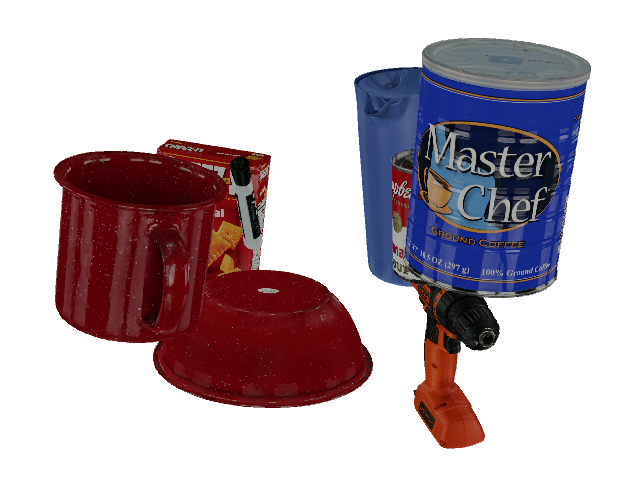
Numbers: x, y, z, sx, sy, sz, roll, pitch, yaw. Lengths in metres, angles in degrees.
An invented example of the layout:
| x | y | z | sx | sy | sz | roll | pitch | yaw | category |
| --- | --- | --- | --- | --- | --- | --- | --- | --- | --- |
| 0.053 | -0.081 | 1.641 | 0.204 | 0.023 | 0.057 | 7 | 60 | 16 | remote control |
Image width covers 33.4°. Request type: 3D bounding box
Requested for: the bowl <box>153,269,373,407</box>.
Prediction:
| x | y | z | sx | sy | sz | roll | pitch | yaw | category |
| --- | --- | --- | --- | --- | --- | --- | --- | --- | --- |
| -0.040 | 0.062 | 0.774 | 0.162 | 0.055 | 0.162 | 3 | 17 | -1 | bowl |

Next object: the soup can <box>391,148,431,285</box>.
| x | y | z | sx | sy | sz | roll | pitch | yaw | category |
| --- | --- | --- | --- | --- | --- | --- | --- | --- | --- |
| 0.094 | -0.021 | 0.908 | 0.068 | 0.102 | 0.068 | -2 | 22 | 1 | soup can |

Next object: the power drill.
| x | y | z | sx | sy | sz | roll | pitch | yaw | category |
| --- | --- | --- | --- | --- | --- | --- | --- | --- | --- |
| 0.143 | 0.124 | 1.141 | 0.057 | 0.188 | 0.184 | -6 | 23 | -11 | power drill |

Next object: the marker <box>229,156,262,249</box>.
| x | y | z | sx | sy | sz | roll | pitch | yaw | category |
| --- | --- | --- | --- | --- | --- | --- | --- | --- | --- |
| -0.071 | -0.036 | 1.020 | 0.020 | 0.020 | 0.121 | 0 | -39 | 4 | marker |

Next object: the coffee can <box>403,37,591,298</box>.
| x | y | z | sx | sy | sz | roll | pitch | yaw | category |
| --- | --- | --- | --- | --- | --- | --- | --- | --- | --- |
| 0.109 | -0.048 | 0.679 | 0.103 | 0.140 | 0.103 | 3 | 23 | -1 | coffee can |

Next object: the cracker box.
| x | y | z | sx | sy | sz | roll | pitch | yaw | category |
| --- | --- | --- | --- | --- | --- | --- | --- | --- | --- |
| -0.171 | -0.033 | 1.623 | 0.164 | 0.214 | 0.072 | 10 | 19 | 7 | cracker box |

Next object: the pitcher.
| x | y | z | sx | sy | sz | roll | pitch | yaw | category |
| --- | --- | --- | --- | --- | --- | --- | --- | --- | --- |
| 0.115 | -0.078 | 1.250 | 0.149 | 0.243 | 0.145 | -5 | 23 | -7 | pitcher |

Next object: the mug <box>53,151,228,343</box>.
| x | y | z | sx | sy | sz | roll | pitch | yaw | category |
| --- | --- | --- | --- | --- | --- | --- | --- | --- | --- |
| -0.096 | 0.008 | 0.575 | 0.093 | 0.081 | 0.117 | -3 | 24 | -30 | mug |
